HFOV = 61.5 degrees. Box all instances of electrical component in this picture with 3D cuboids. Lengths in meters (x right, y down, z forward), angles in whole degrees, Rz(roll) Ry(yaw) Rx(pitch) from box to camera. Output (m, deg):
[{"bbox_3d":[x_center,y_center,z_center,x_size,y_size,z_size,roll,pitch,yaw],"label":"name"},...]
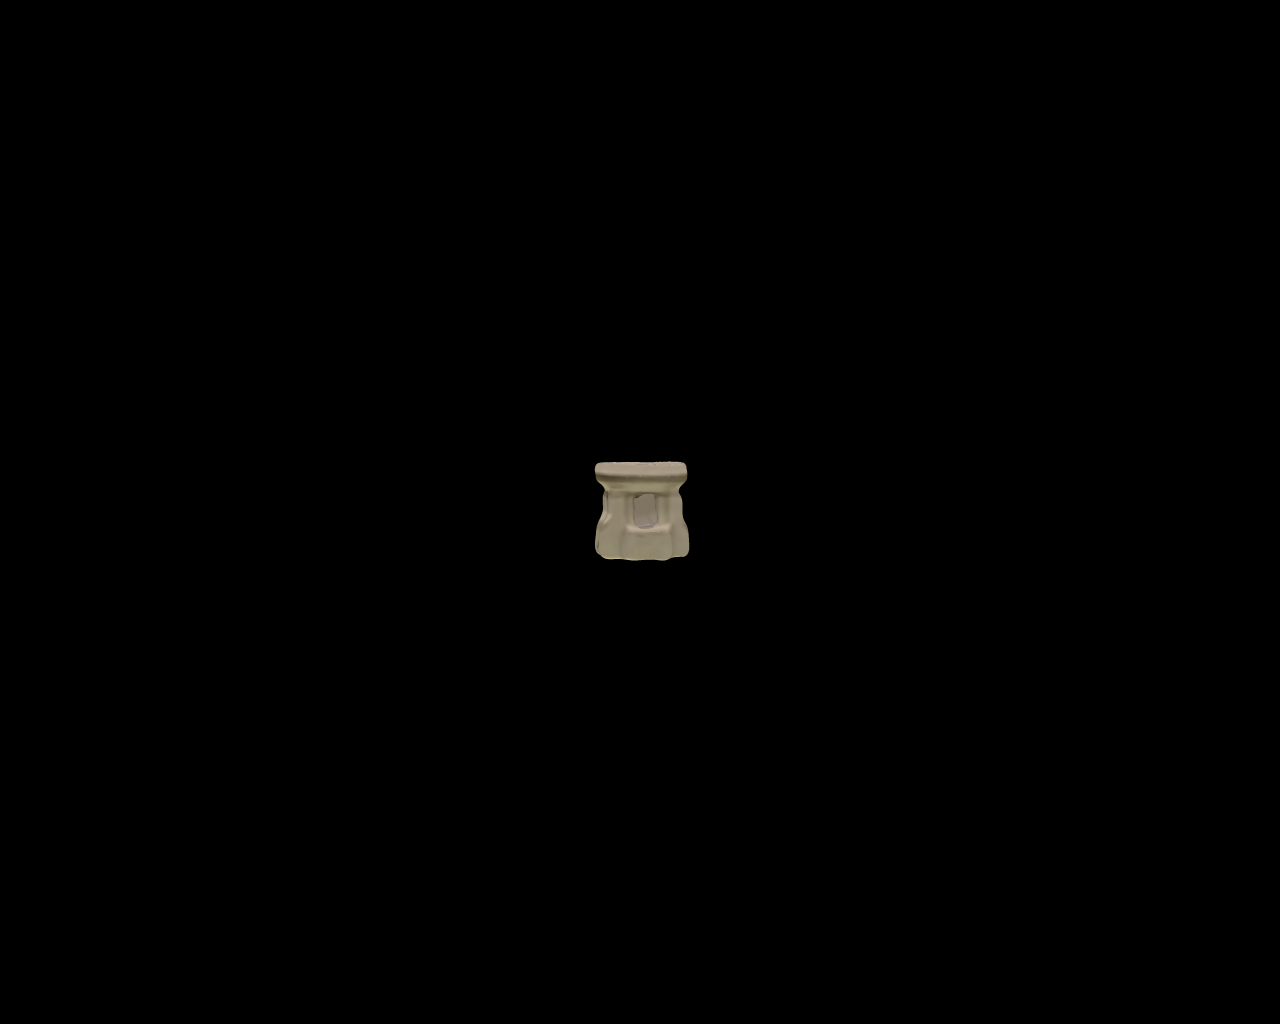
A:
[{"bbox_3d":[0.001,-0.003,0.650,0.058,0.057,0.078,-1,5,-7],"label":"electrical component"}]
